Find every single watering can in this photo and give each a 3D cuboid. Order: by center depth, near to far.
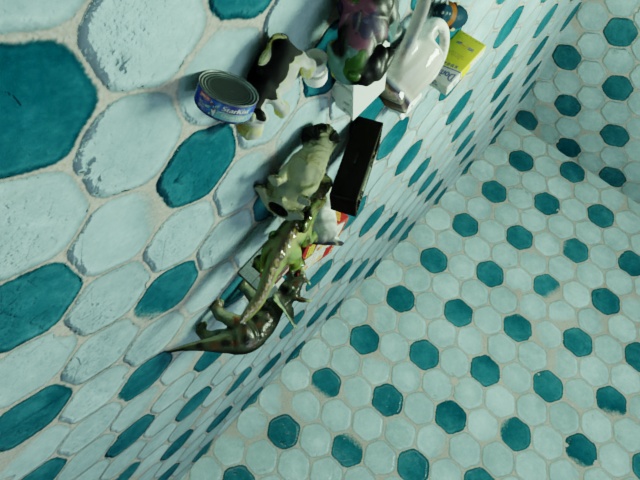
[{"bbox_3d":[0.203,-0.411,1.154,0.105,0.223,0.346,41,8,20],"label":"watering can"}]

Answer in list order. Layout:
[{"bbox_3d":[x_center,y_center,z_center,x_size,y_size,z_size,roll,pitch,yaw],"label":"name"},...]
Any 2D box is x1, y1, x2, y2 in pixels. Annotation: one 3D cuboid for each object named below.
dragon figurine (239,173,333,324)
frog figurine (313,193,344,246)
[{"bbox_3d":[-0.065,-0.009,1.197,0.122,0.420,0.237,27,-39,-2],"label":"dragon figurine"},{"bbox_3d":[0.004,-0.070,1.400,0.123,0.157,0.139,-5,20,-6],"label":"frog figurine"}]
